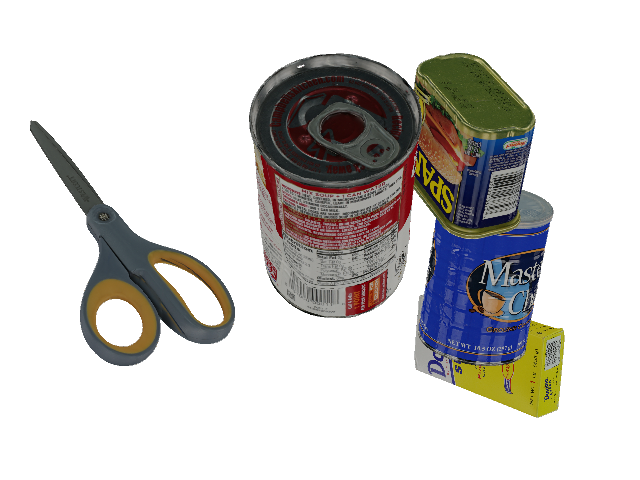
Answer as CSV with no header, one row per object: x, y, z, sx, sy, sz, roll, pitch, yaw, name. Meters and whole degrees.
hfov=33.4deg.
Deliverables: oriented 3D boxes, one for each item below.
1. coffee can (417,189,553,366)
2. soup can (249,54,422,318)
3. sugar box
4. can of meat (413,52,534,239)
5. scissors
0.149,0.029,0.975,0.103,0.140,0.103,5,22,-2,coffee can
0.007,-0.019,0.457,0.068,0.068,0.102,0,-35,1,soup can
0.182,0.122,1.176,0.048,0.093,0.177,-11,19,-44,sugar box
0.098,-0.066,0.717,0.057,0.084,0.102,-12,42,-19,can of meat
-0.139,0.003,0.638,0.202,0.016,0.096,37,50,18,scissors
